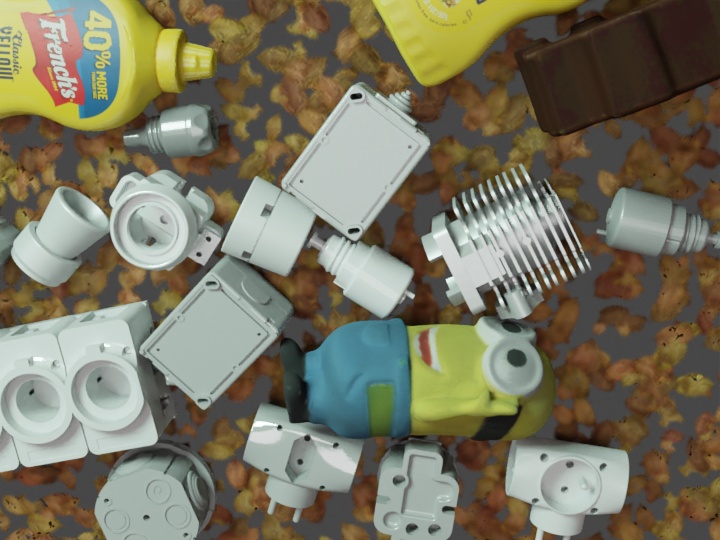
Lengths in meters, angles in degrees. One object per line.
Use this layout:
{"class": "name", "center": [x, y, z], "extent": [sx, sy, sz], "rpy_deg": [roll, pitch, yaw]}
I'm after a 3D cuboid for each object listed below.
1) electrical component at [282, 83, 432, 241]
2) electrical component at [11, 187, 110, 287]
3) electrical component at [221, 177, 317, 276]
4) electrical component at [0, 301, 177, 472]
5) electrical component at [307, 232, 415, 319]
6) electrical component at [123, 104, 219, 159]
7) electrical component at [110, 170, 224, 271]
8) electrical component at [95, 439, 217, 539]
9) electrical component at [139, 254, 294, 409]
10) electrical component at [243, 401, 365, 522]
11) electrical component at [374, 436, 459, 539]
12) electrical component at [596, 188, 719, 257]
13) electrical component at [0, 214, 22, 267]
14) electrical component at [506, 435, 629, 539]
{"class": "electrical component", "center": [0.003, -0.077, 0.696], "extent": [0.062, 0.061, 0.096], "rpy_deg": [37, 102, -4]}
{"class": "electrical component", "center": [-0.204, -0.022, 0.732], "extent": [0.045, 0.045, 0.055], "rpy_deg": [42, 103, -5]}
{"class": "electrical component", "center": [-0.059, -0.027, 0.716], "extent": [0.047, 0.055, 0.055], "rpy_deg": [25, 103, -5]}
{"class": "electrical component", "center": [-0.216, 0.084, 0.748], "extent": [0.150, 0.061, 0.089], "rpy_deg": [-11, 101, 7]}
{"class": "electrical component", "center": [0.000, 0.000, 0.724], "extent": [0.078, 0.040, 0.040], "rpy_deg": [32, 103, -3]}
{"class": "electrical component", "center": [-0.127, -0.091, 0.717], "extent": [0.061, 0.035, 0.035], "rpy_deg": [-6, 102, 8]}
{"class": "electrical component", "center": [-0.133, -0.032, 0.719], "extent": [0.078, 0.057, 0.058], "rpy_deg": [33, 103, -3]}
{"class": "electrical component", "center": [-0.146, 0.166, 0.767], "extent": [0.080, 0.051, 0.080], "rpy_deg": [1, 103, 4]}
{"class": "electrical component", "center": [-0.099, 0.043, 0.734], "extent": [0.062, 0.061, 0.096], "rpy_deg": [43, 110, -5]}
{"class": "electrical component", "center": [-0.044, 0.140, 0.757], "extent": [0.077, 0.043, 0.079], "rpy_deg": [17, 104, 0]}
{"class": "electrical component", "center": [0.040, 0.151, 0.746], "extent": [0.058, 0.057, 0.078], "rpy_deg": [8, 103, 2]}
{"class": "electrical component", "center": [0.197, -0.028, 0.703], "extent": [0.078, 0.040, 0.040], "rpy_deg": [13, 103, 2]}
{"class": "electrical component", "center": [-0.282, -0.014, 0.732], "extent": [0.062, 0.061, 0.096], "rpy_deg": [40, 102, -5]}
{"class": "electrical component", "center": [0.140, 0.157, 0.746], "extent": [0.077, 0.044, 0.079], "rpy_deg": [9, 103, 2]}
